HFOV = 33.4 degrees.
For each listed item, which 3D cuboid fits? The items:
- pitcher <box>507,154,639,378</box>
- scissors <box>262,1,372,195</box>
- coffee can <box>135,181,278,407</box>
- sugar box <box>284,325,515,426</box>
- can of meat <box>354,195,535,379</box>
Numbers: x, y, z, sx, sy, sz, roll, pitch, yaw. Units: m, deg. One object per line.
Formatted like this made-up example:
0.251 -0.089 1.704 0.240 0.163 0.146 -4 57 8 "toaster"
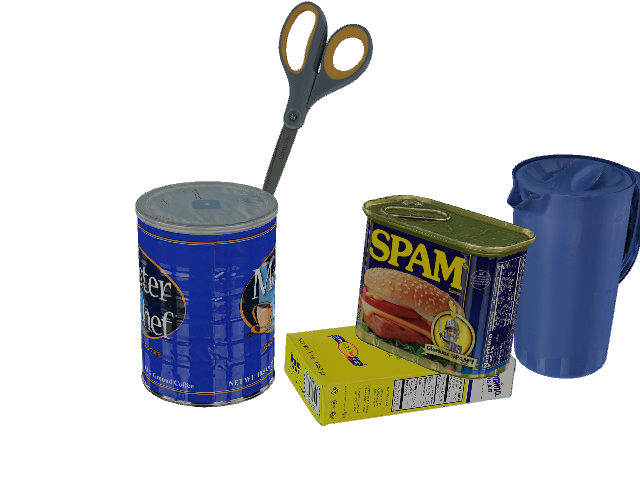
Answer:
0.291 0.029 1.226 0.149 0.243 0.144 5 25 16 "pitcher"
-0.004 -0.118 0.977 0.096 0.202 0.016 4 -4 11 "scissors"
-0.084 0.037 0.793 0.103 0.140 0.103 1 20 -1 "coffee can"
0.067 0.106 0.911 0.176 0.048 0.093 -8 27 -19 "sugar box"
0.070 0.027 0.633 0.102 0.084 0.057 20 23 39 "can of meat"
